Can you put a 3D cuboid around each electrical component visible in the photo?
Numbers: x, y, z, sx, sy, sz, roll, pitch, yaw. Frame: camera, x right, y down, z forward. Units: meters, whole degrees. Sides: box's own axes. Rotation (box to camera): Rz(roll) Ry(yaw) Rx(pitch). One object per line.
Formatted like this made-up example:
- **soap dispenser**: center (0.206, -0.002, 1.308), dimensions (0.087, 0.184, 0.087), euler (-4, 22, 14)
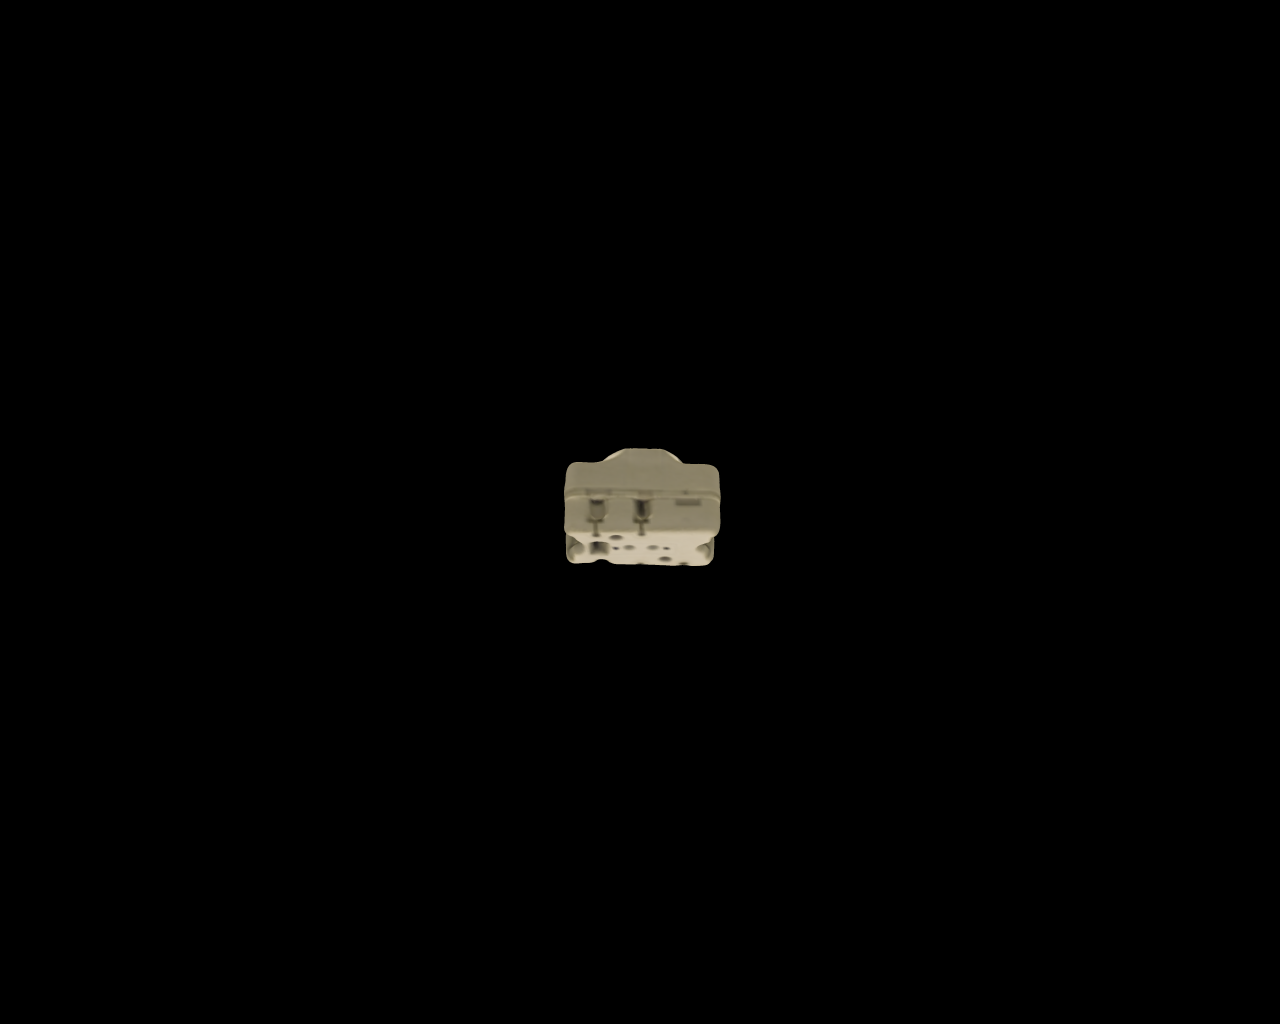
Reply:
- **electrical component**: center (0.001, -0.003, 0.650), dimensions (0.089, 0.056, 0.050), euler (1, -28, -2)
